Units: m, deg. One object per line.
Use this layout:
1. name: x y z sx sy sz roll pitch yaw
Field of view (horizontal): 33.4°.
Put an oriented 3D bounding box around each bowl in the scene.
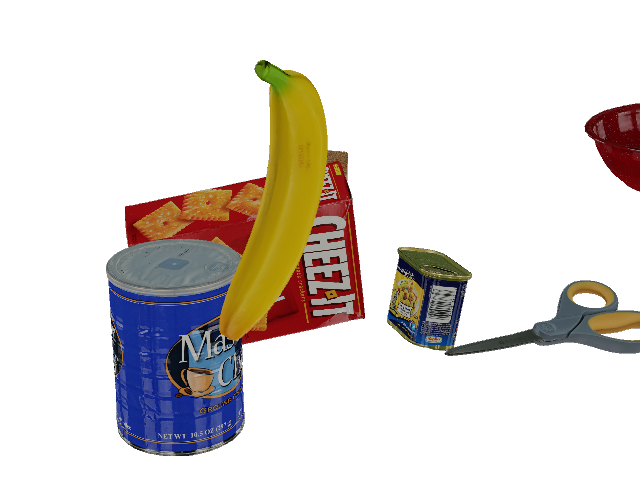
1. bowl: 0.324 -0.081 0.974 0.162 0.055 0.162 -5 22 2

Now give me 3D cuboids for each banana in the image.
1. banana: -0.029 -0.028 0.679 0.069 0.198 0.037 -15 37 -36

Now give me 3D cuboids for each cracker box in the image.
1. cracker box: -0.070 0.024 1.052 0.213 0.164 0.072 -11 42 -3

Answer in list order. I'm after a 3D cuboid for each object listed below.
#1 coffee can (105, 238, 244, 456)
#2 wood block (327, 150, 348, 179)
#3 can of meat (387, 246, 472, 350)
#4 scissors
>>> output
1. coffee can: -0.111 0.081 0.834 0.103 0.140 0.103 0 21 0
2. wood block: -0.015 -0.008 1.398 0.090 0.206 0.091 4 25 0
3. can of meat: 0.113 0.062 1.139 0.057 0.084 0.102 6 14 -19
4. scissors: 0.182 0.064 0.869 0.201 0.016 0.096 2 32 -15
